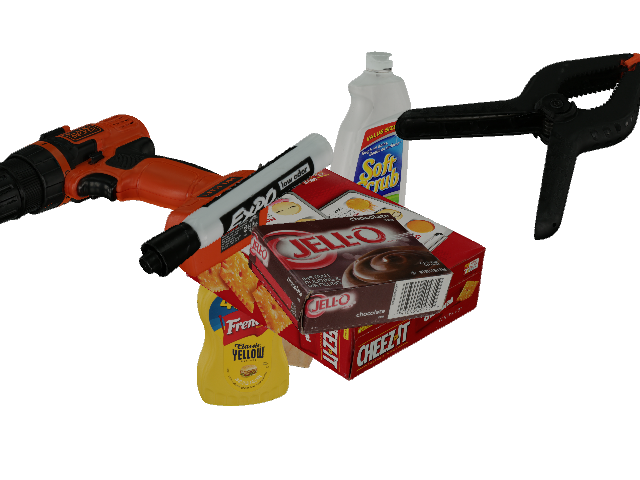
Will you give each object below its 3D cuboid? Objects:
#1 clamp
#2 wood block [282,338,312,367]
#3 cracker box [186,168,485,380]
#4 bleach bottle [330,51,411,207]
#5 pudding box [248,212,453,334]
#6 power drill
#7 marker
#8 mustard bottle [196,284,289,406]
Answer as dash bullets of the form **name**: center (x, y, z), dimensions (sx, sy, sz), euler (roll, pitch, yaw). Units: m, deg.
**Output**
- **clamp**: center (0.187, -0.087, 0.840), dimensions (0.209, 0.036, 0.165), euler (-26, 51, -19)
- **wood block**: center (-0.041, 0.055, 1.442), dimensions (0.090, 0.206, 0.090), euler (9, 22, 7)
- **cracker box**: center (0.008, 0.020, 0.934), dimensions (0.163, 0.072, 0.214), euler (-25, 40, -37)
- **bleach bottle**: center (0.053, -0.095, 1.261), dimensions (0.102, 0.251, 0.068), euler (-4, 19, -20)
- **pudding box**: center (0.019, 0.020, 0.729), dimensions (0.113, 0.039, 0.090), euler (-4, 32, -28)
- **power drill**: center (-0.147, -0.035, 0.801), dimensions (0.188, 0.057, 0.184), euler (21, 34, 26)
- **marker**: center (-0.040, -0.018, 0.524), dimensions (0.120, 0.020, 0.020), euler (-36, 22, -33)
- **mustard bottle**: center (-0.078, 0.075, 1.100), dimensions (0.096, 0.192, 0.058), euler (-3, 23, -14)
